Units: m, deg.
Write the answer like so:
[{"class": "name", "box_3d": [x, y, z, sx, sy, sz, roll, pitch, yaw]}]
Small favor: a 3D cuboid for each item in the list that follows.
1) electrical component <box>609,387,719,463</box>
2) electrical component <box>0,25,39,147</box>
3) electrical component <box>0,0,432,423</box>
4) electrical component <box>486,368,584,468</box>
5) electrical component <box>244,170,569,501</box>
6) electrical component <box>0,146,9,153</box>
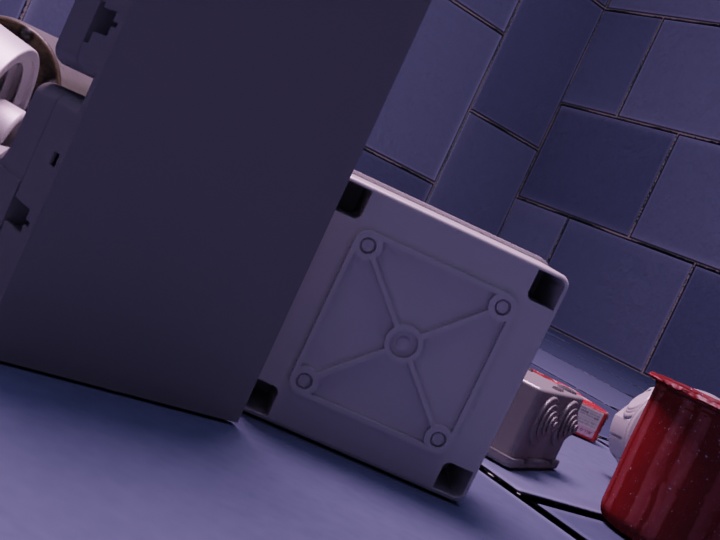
[{"class": "electrical component", "box_3d": [0.208, 0.116, 0.713, 0.080, 0.080, 0.051, 25, -2, -5]}, {"class": "electrical component", "box_3d": [-0.201, -0.076, 0.532, 0.060, 0.108, 0.108, 31, 3, -6]}, {"class": "electrical component", "box_3d": [-0.063, -0.050, 0.398, 0.105, 0.186, 0.060, 22, 4, -38]}, {"class": "electrical component", "box_3d": [0.077, 0.076, 0.639, 0.100, 0.048, 0.100, 27, 3, 29]}, {"class": "electrical component", "box_3d": [0.016, 0.026, 0.463, 0.109, 0.108, 0.056, 24, 6, -7]}, {"class": "electrical component", "box_3d": [-0.156, -0.026, 0.517, 0.056, 0.050, 0.089, 25, 4, 4]}]
